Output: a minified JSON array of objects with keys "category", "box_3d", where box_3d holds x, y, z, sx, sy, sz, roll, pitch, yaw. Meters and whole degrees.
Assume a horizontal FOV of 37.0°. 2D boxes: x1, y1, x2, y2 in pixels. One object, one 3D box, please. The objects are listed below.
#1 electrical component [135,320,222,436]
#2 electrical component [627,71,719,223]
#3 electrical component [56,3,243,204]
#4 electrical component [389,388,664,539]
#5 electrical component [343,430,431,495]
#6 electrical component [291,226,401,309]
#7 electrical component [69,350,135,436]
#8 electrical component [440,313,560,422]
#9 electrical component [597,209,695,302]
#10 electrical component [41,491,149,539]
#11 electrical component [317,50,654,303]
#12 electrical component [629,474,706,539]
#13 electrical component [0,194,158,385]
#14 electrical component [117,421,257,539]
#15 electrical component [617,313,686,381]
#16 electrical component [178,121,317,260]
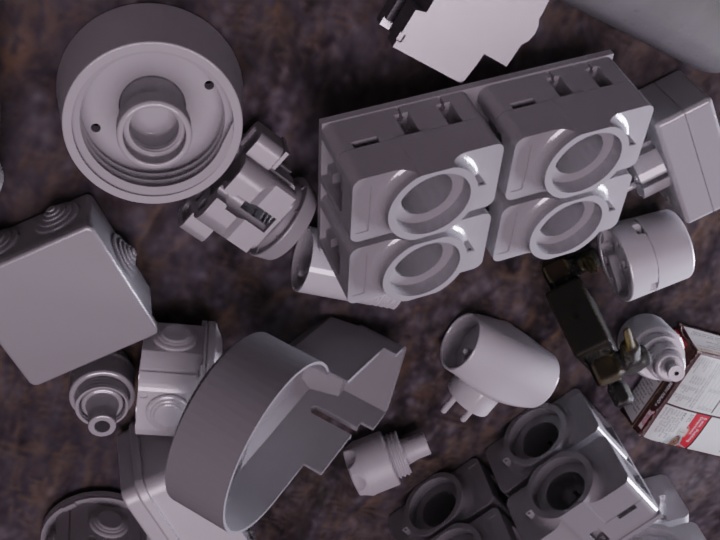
[{"category":"electrical component","box_3d":[-0.118,0.072,0.703,0.051,0.080,0.080,5,122,-10]},{"category":"electrical component","box_3d":[0.193,-0.071,0.699,0.076,0.047,0.083,-26,125,5]},{"category":"electrical component","box_3d":[-0.117,-0.089,0.608,0.108,0.060,0.108,-6,124,-9]},{"category":"electrical component","box_3d":[0.117,0.184,0.815,0.186,0.105,0.060,-37,123,12]},{"category":"electrical component","box_3d":[0.022,0.140,0.801,0.062,0.043,0.043,-22,125,0]},{"category":"electrical component","box_3d":[0.000,0.000,0.704,0.081,0.043,0.043,11,120,-20]},{"category":"electrical component","box_3d":[-0.170,0.083,0.708,0.043,0.062,0.043,-6,124,-9]},{"category":"electrical component","box_3d":[0.090,0.078,0.776,0.077,0.044,0.079,27,113,-27]},{"category":"electrical component","box_3d":[0.196,-0.011,0.736,0.047,0.055,0.055,-17,125,-6]},{"category":"electrical component","box_3d":[-0.194,0.206,0.790,0.080,0.051,0.080,-6,124,-9]},{"category":"electrical component","box_3d":[0.073,-0.052,0.639,0.186,0.060,0.105,-16,142,-16]},{"category":"electrical component","box_3d":[0.179,0.237,0.863,0.186,0.105,0.060,-14,125,-4]},{"category":"electrical component","box_3d":[-0.184,0.011,0.665,0.100,0.048,0.099,-23,125,3]},{"category":"electrical component","box_3d":[-0.122,0.159,0.760,0.057,0.078,0.113,-23,125,-1]},{"category":"electrical component","box_3d":[0.215,0.060,0.777,0.040,0.078,0.040,-1,107,-4]},{"category":"electrical component","box_3d":[-0.064,-0.043,0.654,0.057,0.058,0.078,36,109,-27]}]
